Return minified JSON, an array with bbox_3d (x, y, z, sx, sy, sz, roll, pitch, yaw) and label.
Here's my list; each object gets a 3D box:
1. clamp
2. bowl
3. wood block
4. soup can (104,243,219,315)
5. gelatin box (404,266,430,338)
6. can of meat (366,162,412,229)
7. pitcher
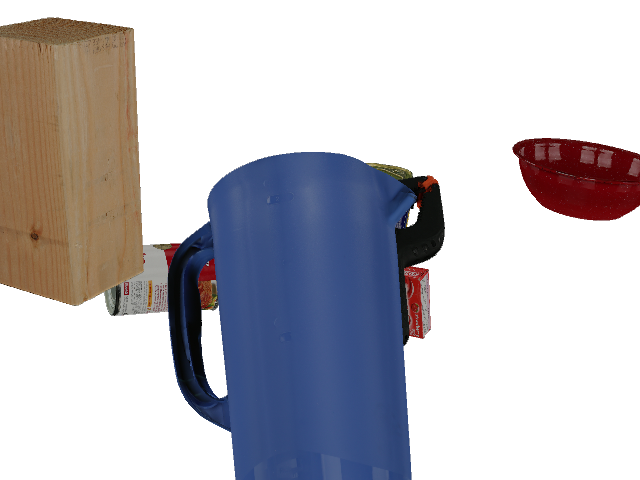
[{"bbox_3d":[0.051,0.008,0.899,0.165,0.036,0.209,34,45,25],"label":"clamp"},{"bbox_3d":[0.280,-0.062,1.132,0.162,0.055,0.162,6,20,-2],"label":"bowl"},{"bbox_3d":[-0.206,-0.066,0.854,0.091,0.206,0.090,13,24,27],"label":"wood block"},{"bbox_3d":[-0.154,0.037,1.033,0.102,0.068,0.069,-2,1,-21],"label":"soup can"},{"bbox_3d":[0.098,0.074,1.336,0.073,0.089,0.030,10,31,28],"label":"gelatin box"},{"bbox_3d":[0.064,-0.028,1.137,0.057,0.084,0.102,8,20,-2],"label":"can of meat"},{"bbox_3d":[-0.015,0.076,0.709,0.144,0.243,0.149,7,-28,-22],"label":"pitcher"}]
